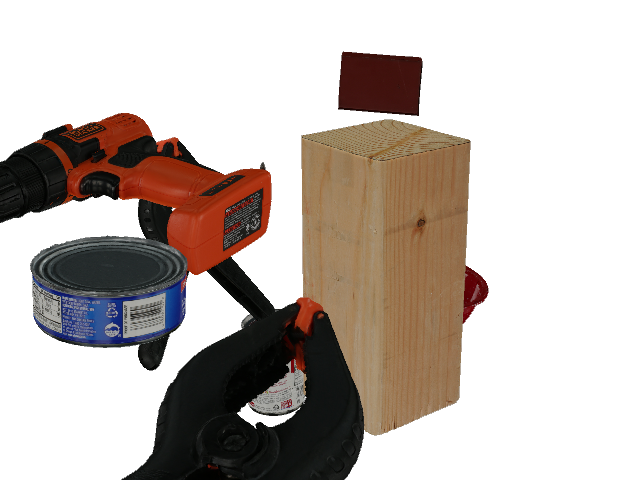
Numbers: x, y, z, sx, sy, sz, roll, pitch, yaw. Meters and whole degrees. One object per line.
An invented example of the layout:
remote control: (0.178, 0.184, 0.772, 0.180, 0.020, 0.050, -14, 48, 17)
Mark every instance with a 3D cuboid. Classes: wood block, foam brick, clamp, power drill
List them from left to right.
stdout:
power drill: (-0.146, -0.037, 0.802, 0.188, 0.057, 0.184, 22, 34, 26)
clamp: (-0.116, 0.007, 1.018, 0.036, 0.210, 0.164, -8, 0, 44)
clamp: (-0.024, 0.091, 0.387, 0.120, 0.039, 0.171, 24, 49, 17)
foam brick: (0.056, -0.148, 1.008, 0.078, 0.051, 0.053, 5, 14, 3)
wood block: (0.047, 0.024, 0.790, 0.090, 0.206, 0.090, -15, 24, -36)

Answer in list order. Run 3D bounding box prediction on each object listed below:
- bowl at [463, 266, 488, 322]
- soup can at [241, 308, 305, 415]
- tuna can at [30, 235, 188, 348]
bowl: (0.073, 0.058, 1.000, 0.162, 0.055, 0.162, 5, 19, -2)
soup can: (-0.052, 0.137, 1.202, 0.068, 0.102, 0.068, -2, 24, 1)
tuna can: (-0.117, 0.028, 0.596, 0.086, 0.034, 0.086, 3, 20, -1)
